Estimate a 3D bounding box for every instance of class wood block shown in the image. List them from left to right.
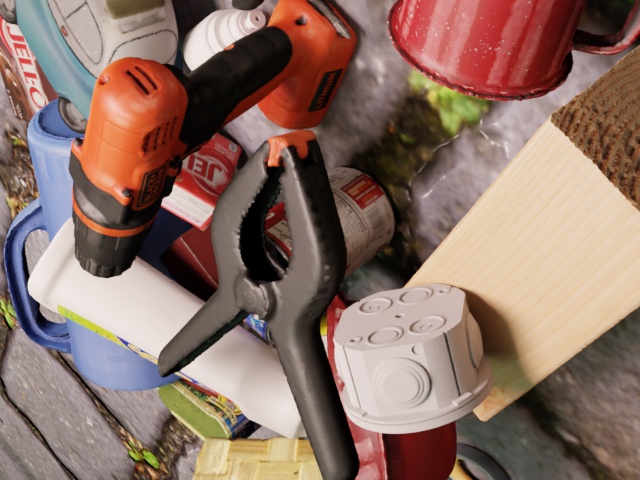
[{"bbox_3d":[0.127,0.005,0.561,0.091,0.090,0.206,47,148,10],"label":"wood block"}]

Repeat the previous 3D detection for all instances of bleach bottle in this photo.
[{"bbox_3d":[-0.088,0.078,0.787,0.251,0.068,0.103,31,167,-1],"label":"bleach bottle"}]

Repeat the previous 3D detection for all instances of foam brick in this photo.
[{"bbox_3d":[-0.074,0.007,0.830,0.051,0.078,0.053,54,149,1],"label":"foam brick"}]

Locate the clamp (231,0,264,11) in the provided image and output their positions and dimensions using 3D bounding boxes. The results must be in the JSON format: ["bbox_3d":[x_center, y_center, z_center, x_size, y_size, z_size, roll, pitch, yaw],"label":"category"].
[{"bbox_3d":[-0.028,-0.194,0.607,0.172,0.039,0.120,-2,139,44],"label":"clamp"}]

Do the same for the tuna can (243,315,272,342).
[{"bbox_3d":[-0.022,0.033,0.780,0.034,0.086,0.086,39,145,18],"label":"tuna can"}]

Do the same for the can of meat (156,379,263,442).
[{"bbox_3d":[-0.086,0.133,0.960,0.102,0.083,0.057,34,143,28],"label":"can of meat"}]

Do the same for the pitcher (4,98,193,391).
[{"bbox_3d":[-0.177,0.000,0.899,0.145,0.149,0.243,26,136,38],"label":"pitcher"}]

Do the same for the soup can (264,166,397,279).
[{"bbox_3d":[-0.005,0.001,0.708,0.069,0.102,0.068,27,135,31],"label":"soup can"}]

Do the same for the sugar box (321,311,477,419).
[{"bbox_3d":[0.052,0.087,0.778,0.177,0.048,0.093,-22,103,53],"label":"sugar box"}]

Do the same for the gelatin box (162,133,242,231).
[{"bbox_3d":[-0.106,-0.059,0.781,0.089,0.073,0.030,30,132,-16],"label":"gelatin box"}]

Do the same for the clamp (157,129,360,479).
[{"bbox_3d":[-0.023,0.039,0.635,0.165,0.036,0.210,33,124,28],"label":"clamp"}]

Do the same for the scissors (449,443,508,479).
[{"bbox_3d":[0.074,0.159,0.845,0.202,0.016,0.096,41,144,19],"label":"scissors"}]

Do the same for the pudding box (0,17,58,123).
[{"bbox_3d":[-0.243,-0.151,0.930,0.090,0.039,0.113,23,137,39],"label":"pudding box"}]

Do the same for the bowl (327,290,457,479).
[{"bbox_3d":[0.047,0.107,0.674,0.162,0.055,0.162,171,90,-81],"label":"bowl"}]

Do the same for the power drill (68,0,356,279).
[{"bbox_3d":[-0.070,-0.066,0.653,0.057,0.187,0.185,45,146,11],"label":"power drill"}]

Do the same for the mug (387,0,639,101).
[{"bbox_3d":[0.096,-0.121,0.491,0.117,0.093,0.082,18,136,5],"label":"mug"}]
